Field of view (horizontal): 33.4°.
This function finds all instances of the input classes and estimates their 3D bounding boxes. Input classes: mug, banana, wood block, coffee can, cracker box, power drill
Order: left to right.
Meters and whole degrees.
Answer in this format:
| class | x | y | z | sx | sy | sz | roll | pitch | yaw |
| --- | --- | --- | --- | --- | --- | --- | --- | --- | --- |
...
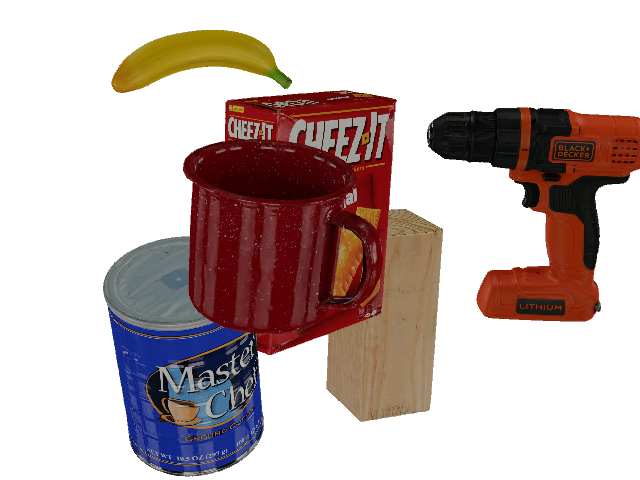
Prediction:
| class | x | y | z | sx | sy | sz | roll | pitch | yaw |
| --- | --- | --- | --- | --- | --- | --- | --- | --- | --- |
| coffee can | -0.095 | 0.083 | 0.767 | 0.103 | 0.140 | 0.103 | -1 | 34 | 1 |
| banana | -0.124 | -0.183 | 1.081 | 0.197 | 0.070 | 0.037 | -8 | -39 | -29 |
| mug | -0.020 | 0.001 | 0.580 | 0.117 | 0.081 | 0.093 | 17 | 27 | 23 |
| cracker box | -0.008 | -0.021 | 0.960 | 0.072 | 0.214 | 0.163 | 15 | 19 | 38 |
| wood block | 0.067 | 0.078 | 1.154 | 0.090 | 0.206 | 0.091 | -5 | 19 | -23 |
| power drill | 0.179 | -0.023 | 0.916 | 0.184 | 0.188 | 0.057 | 3 | 27 | 4 |
